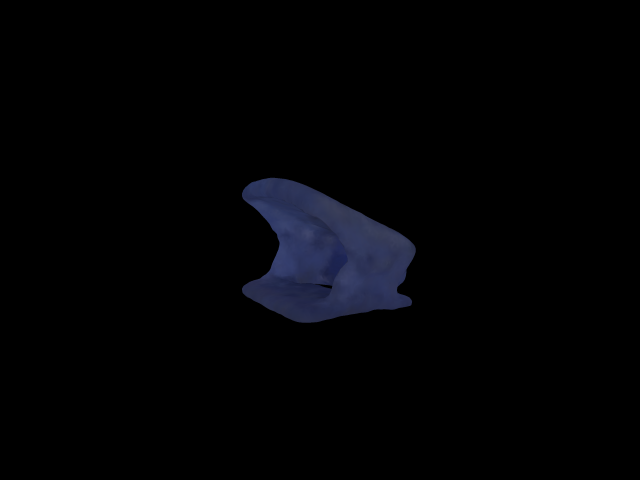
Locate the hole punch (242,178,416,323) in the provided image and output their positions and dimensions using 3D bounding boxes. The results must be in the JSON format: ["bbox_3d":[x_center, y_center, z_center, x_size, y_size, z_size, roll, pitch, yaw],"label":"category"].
[{"bbox_3d":[0.004,0.001,0.400,0.101,0.091,0.108,-5,10,-32],"label":"hole punch"}]
